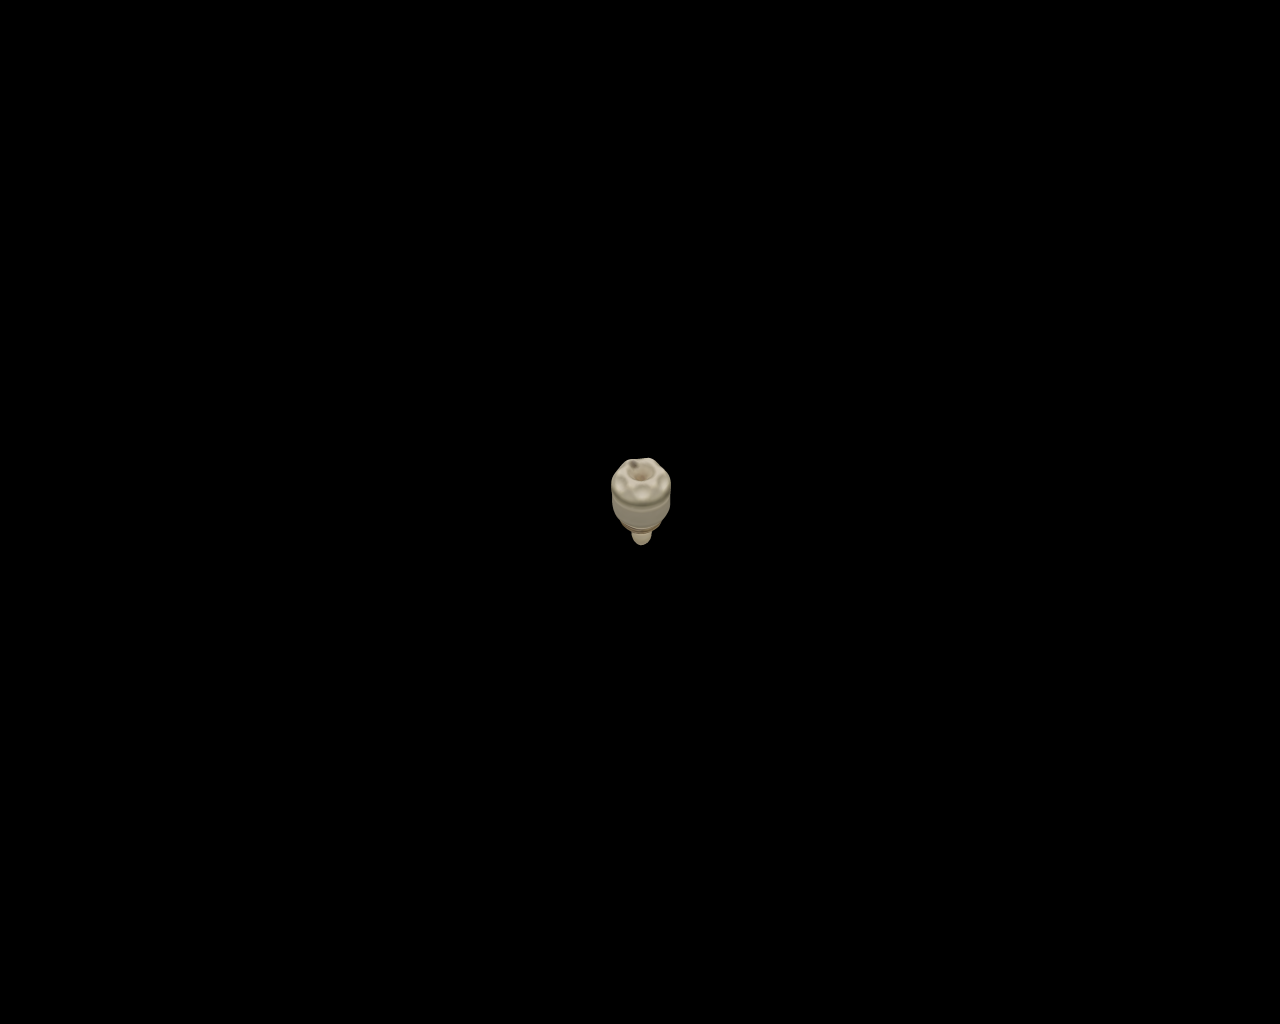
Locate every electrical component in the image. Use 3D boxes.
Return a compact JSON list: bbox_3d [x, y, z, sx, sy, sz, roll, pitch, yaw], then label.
[{"bbox_3d":[0.001,-0.003,0.650,0.035,0.035,0.061,0,-45,0],"label":"electrical component"}]
